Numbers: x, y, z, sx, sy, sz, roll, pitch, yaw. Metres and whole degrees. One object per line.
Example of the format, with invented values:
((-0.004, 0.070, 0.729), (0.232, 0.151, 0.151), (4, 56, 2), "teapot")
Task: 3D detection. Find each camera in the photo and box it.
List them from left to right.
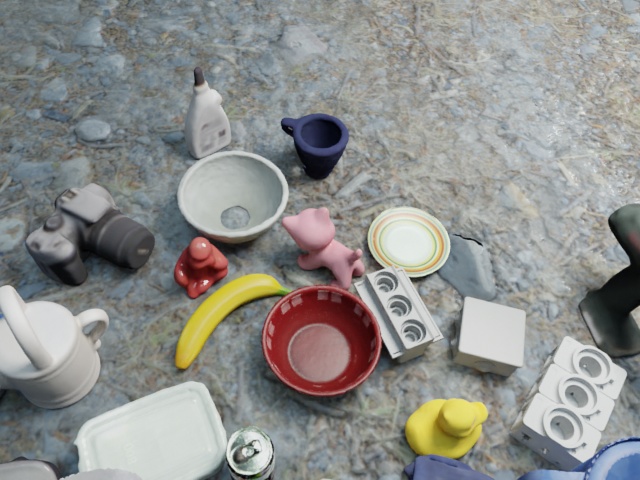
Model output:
((-0.322, -0.005, 0.826), (0.136, 0.101, 0.143), (25, 58, 12), "camera")

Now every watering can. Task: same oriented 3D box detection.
((-0.343, 0.129, 0.680), (0.100, 0.194, 0.173), (32, 60, 16), "watering can")

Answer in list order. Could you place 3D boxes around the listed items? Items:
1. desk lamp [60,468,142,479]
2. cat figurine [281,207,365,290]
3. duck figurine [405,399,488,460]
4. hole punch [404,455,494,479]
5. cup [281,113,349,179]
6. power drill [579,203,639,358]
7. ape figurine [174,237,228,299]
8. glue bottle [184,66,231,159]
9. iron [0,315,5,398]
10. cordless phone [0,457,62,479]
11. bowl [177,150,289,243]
((-0.194, 0.342, 0.539), (0.118, 0.213, 0.203), (-20, 60, -17), "desk lamp")
((0.008, 0.003, 0.840), (0.127, 0.118, 0.067), (31, 59, 15), "cat figurine")
((0.162, 0.230, 0.721), (0.105, 0.086, 0.077), (-10, 58, -11), "duck figurine")
((0.151, 0.305, 0.667), (0.108, 0.091, 0.101), (15, 56, 5), "hole punch")
((-0.014, -0.153, 0.955), (0.117, 0.095, 0.092), (23, 58, 11), "cup")
((0.445, 0.076, 0.774), (0.076, 0.208, 0.229), (-8, 57, -9), "power drill")
((-0.171, 0.030, 0.821), (0.078, 0.092, 0.076), (0, 56, -5), "ape figurine")
((-0.188, -0.211, 0.932), (0.078, 0.173, 0.037), (-31, 64, -23), "glue bottle")
((-0.466, 0.174, 0.670), (0.118, 0.141, 0.258), (12, 56, 3), "iron")
((-0.355, 0.270, 0.590), (0.148, 0.185, 0.094), (-11, 58, -12), "cordless phone")
((-0.133, -0.055, 0.892), (0.167, 0.075, 0.167), (2, 56, -3), "bowl")
